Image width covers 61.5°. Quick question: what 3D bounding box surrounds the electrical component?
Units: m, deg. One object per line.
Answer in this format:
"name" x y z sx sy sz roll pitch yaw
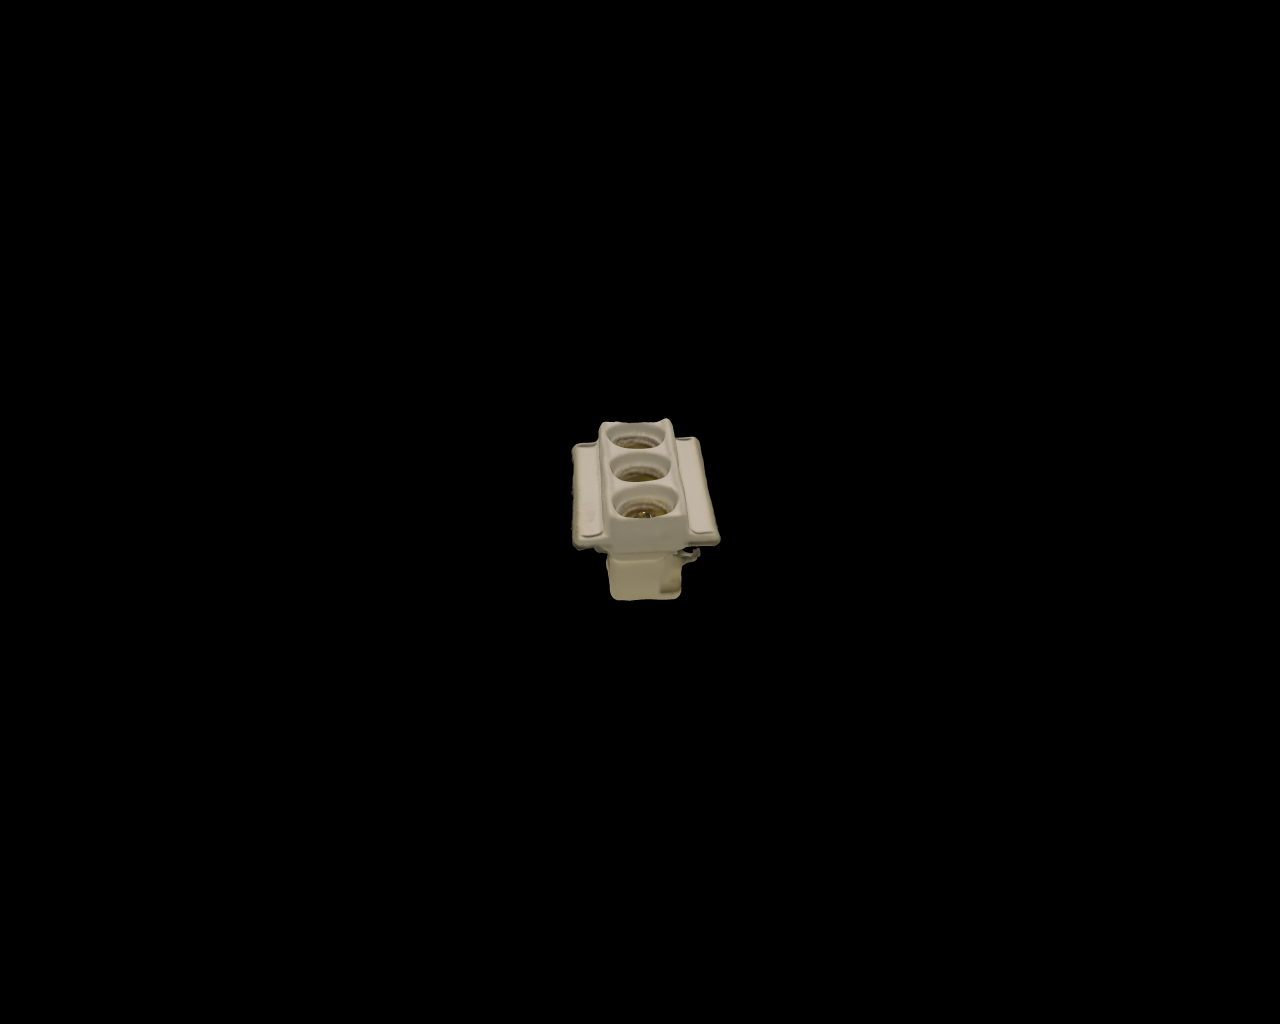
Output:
"electrical component" 0.001 -0.003 0.650 0.079 0.063 0.121 -2 31 -3
